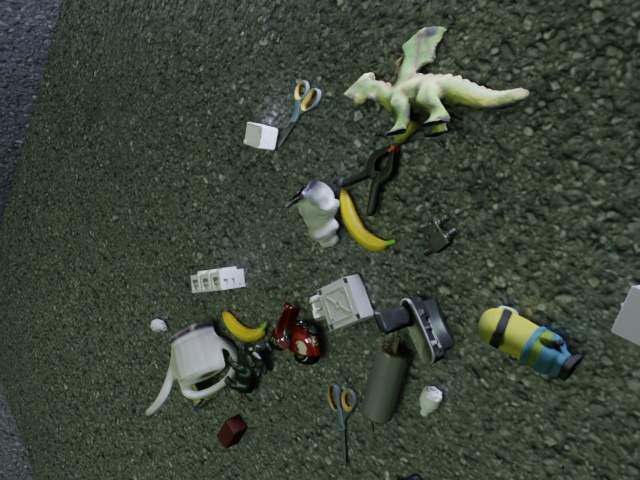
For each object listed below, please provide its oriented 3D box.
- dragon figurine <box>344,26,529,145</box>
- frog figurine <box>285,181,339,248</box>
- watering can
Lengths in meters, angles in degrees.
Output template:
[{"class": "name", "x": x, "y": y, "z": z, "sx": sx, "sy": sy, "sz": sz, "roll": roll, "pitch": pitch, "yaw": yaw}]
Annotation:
[{"class": "dragon figurine", "x": 0.223, "y": -0.337, "z": 1.078, "sx": 0.408, "sy": 0.245, "sz": 0.122, "roll": -10, "pitch": -13, "yaw": 39}, {"class": "frog figurine", "x": 0.004, "y": -0.065, "z": 1.282, "sx": 0.135, "sy": 0.158, "sz": 0.125, "roll": -34, "pitch": 16, "yaw": 49}, {"class": "watering can", "x": -0.410, "y": 0.385, "z": 1.583, "sx": 0.346, "sy": 0.228, "sz": 0.102, "roll": -26, "pitch": -24, "yaw": 9}]
